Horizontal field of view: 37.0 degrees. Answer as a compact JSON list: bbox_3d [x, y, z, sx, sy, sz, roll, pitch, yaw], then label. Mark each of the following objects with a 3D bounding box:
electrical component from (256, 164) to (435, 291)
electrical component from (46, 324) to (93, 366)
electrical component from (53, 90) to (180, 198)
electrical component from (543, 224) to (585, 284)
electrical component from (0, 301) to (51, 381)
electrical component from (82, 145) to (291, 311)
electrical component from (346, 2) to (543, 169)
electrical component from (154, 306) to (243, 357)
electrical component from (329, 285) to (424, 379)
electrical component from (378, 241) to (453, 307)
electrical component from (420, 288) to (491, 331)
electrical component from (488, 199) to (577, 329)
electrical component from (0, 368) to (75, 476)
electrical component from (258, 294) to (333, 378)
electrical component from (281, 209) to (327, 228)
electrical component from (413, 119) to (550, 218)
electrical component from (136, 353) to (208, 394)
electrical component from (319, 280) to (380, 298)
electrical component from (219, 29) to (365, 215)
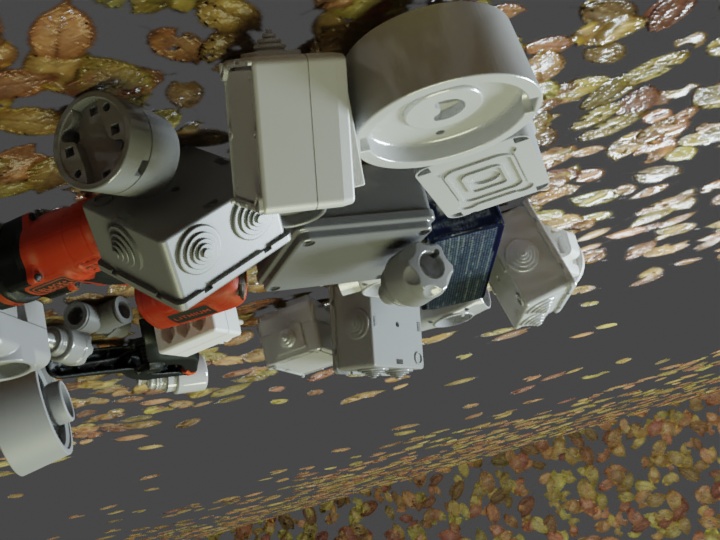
[{"bbox_3d":[-0.016,-0.032,0.802,0.109,0.056,0.108,-6,161,-23],"label":"electrical component"},{"bbox_3d":[-0.264,0.064,0.943,0.035,0.035,0.061,-20,159,19],"label":"electrical component"},{"bbox_3d":[-0.135,-0.068,0.602,0.055,0.055,0.047,-22,164,25],"label":"electrical component"},{"bbox_3d":[0.179,-0.009,1.029,0.078,0.058,0.057,-26,157,31],"label":"electrical component"},{"bbox_3d":[-0.288,0.052,0.846,0.054,0.059,0.095,-17,162,9],"label":"electrical component"},{"bbox_3d":[-0.105,-0.029,0.643,0.100,0.048,0.100,22,-134,40],"label":"electrical component"},{"bbox_3d":[0.042,-0.108,0.604,0.108,0.060,0.108,-13,163,-4],"label":"electrical component"},{"bbox_3d":[-0.136,0.046,0.967,0.066,0.047,0.077,-23,161,26],"label":"electrical component"},{"bbox_3d":[0.017,0.055,1.032,0.048,0.099,0.100,-11,168,36],"label":"electrical component"},{"bbox_3d":[0.036,0.007,0.792,0.043,0.043,0.062,-3,160,-33],"label":"electrical component"},{"bbox_3d":[0.098,0.035,1.120,0.077,0.044,0.079,-20,162,19],"label":"electrical component"},{"bbox_3d":[0.142,-0.002,0.953,0.048,0.099,0.099,-26,164,-7],"label":"electrical component"},{"bbox_3d":[-0.304,0.132,1.011,0.060,0.108,0.108,-19,163,-7],"label":"electrical component"},{"bbox_3d":[-0.057,0.064,1.061,0.062,0.061,0.096,-20,162,18],"label":"electrical component"},{"bbox_3d":[-0.048,-0.060,0.691,0.066,0.055,0.048,-7,161,-21],"label":"electrical component"},{"bbox_3d":[0.075,-0.085,0.708,0.078,0.057,0.113,-18,162,13],"label":"electrical component"},{"bbox_3d":[-0.197,0.111,1.133,0.078,0.040,0.040,-5,161,-27],"label":"electrical component"},{"bbox_3d":[0.000,0.000,0.934,0.079,0.044,0.077,-16,163,4],"label":"electrical component"},{"bbox_3d":[-0.037,-0.081,0.581,0.061,0.096,0.062,-8,-169,-21],"label":"electrical component"}]
